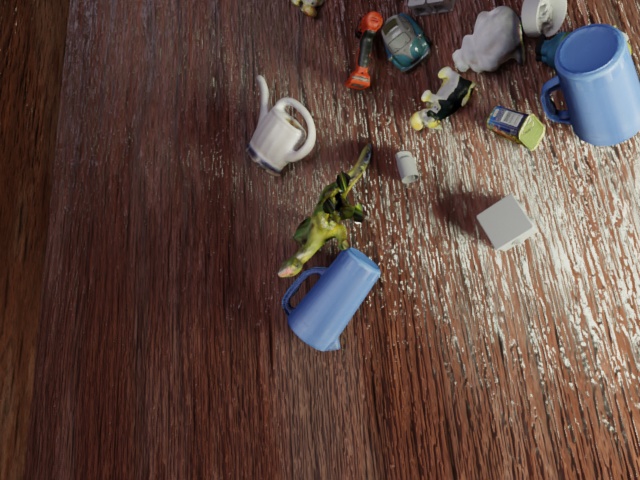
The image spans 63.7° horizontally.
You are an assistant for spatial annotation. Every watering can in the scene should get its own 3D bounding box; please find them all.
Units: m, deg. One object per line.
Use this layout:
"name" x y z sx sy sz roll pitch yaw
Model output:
"watering can" -0.142 -0.336 1.541 0.222 0.103 0.353 -52 55 16

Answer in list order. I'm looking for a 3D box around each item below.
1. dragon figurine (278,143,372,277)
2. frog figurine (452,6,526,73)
"dragon figurine" 0.004 -0.067 1.334 0.240 0.121 0.419 -24 31 49
"frog figurine" 0.375 -0.448 1.164 0.159 0.123 0.137 -5 95 26
